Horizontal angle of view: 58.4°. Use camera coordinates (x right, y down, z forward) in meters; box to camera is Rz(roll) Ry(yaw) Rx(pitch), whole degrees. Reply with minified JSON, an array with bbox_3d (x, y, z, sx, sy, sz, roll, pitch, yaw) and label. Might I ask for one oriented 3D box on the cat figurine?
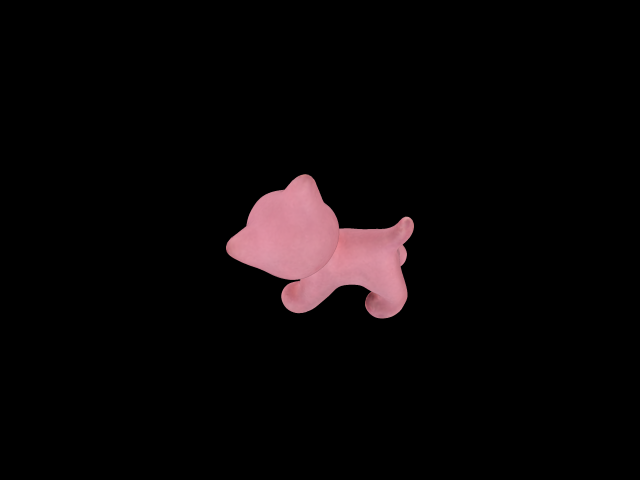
[{"bbox_3d":[0.004,0.001,0.400,0.128,0.118,0.067,0,58,0],"label":"cat figurine"}]
